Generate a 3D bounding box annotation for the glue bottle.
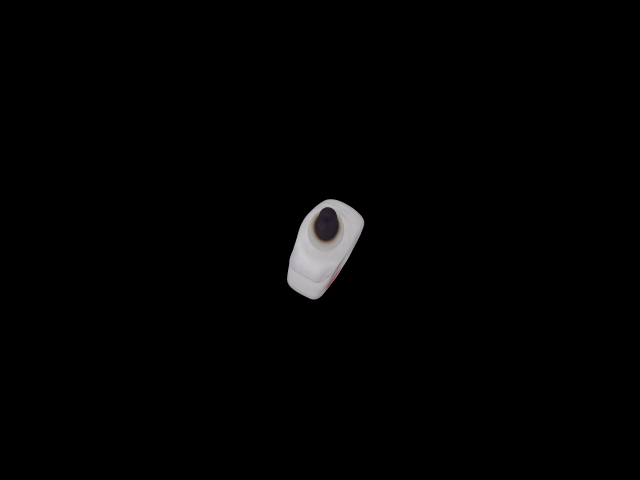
[{"bbox_3d":[0.004,0.001,0.400,0.037,0.173,0.078,28,83,4],"label":"glue bottle"}]
